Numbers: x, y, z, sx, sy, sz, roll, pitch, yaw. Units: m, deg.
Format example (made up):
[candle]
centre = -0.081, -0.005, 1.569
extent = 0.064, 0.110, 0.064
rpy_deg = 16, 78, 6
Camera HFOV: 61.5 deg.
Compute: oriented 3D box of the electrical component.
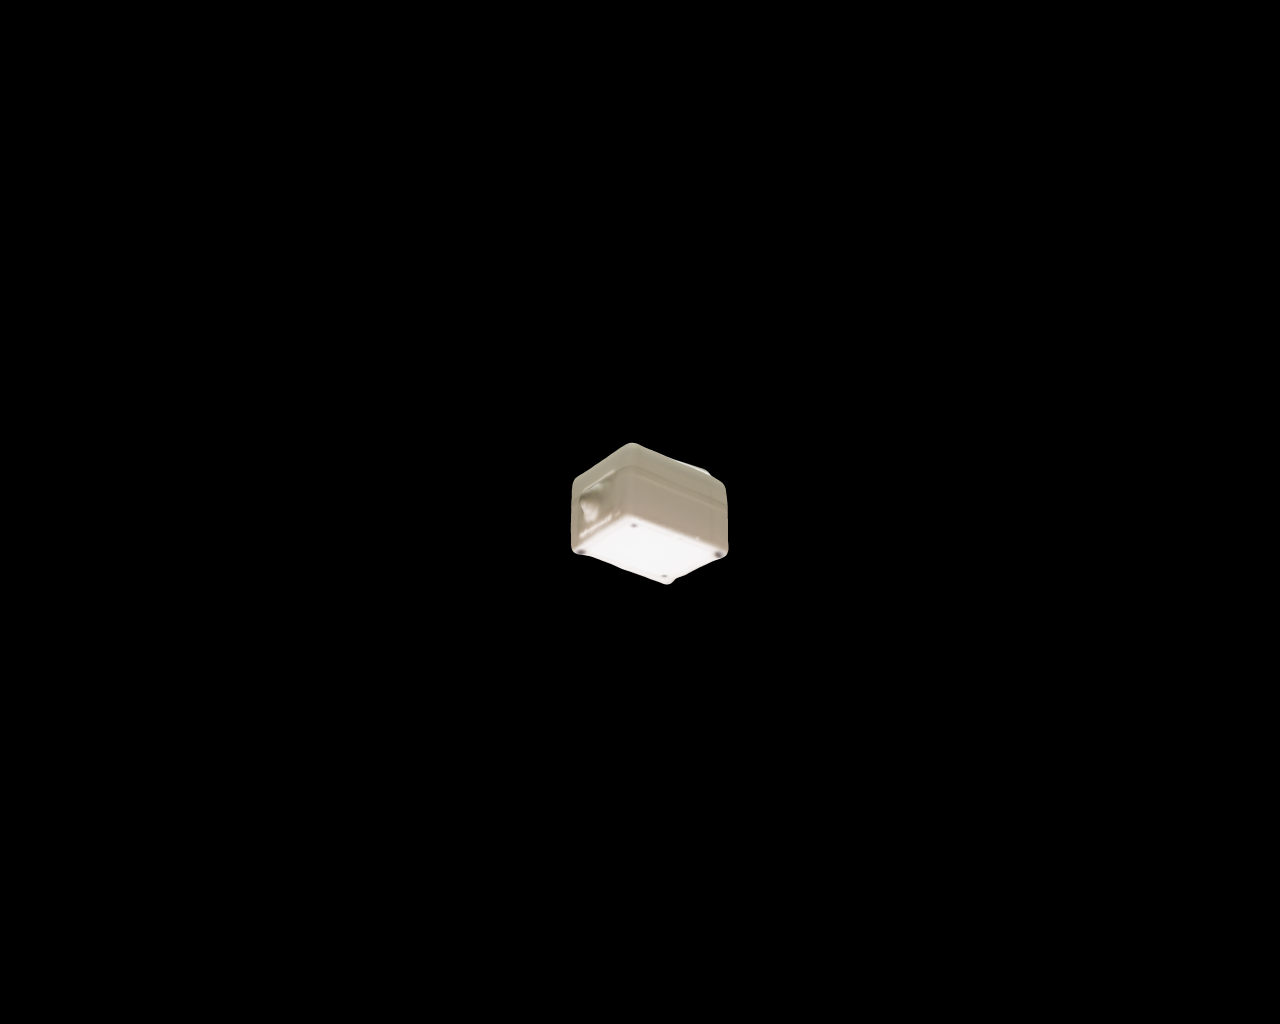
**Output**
[electrical component]
centre = 0.001, -0.003, 0.650
extent = 0.096, 0.061, 0.061
rpy_deg = 22, -36, -34
